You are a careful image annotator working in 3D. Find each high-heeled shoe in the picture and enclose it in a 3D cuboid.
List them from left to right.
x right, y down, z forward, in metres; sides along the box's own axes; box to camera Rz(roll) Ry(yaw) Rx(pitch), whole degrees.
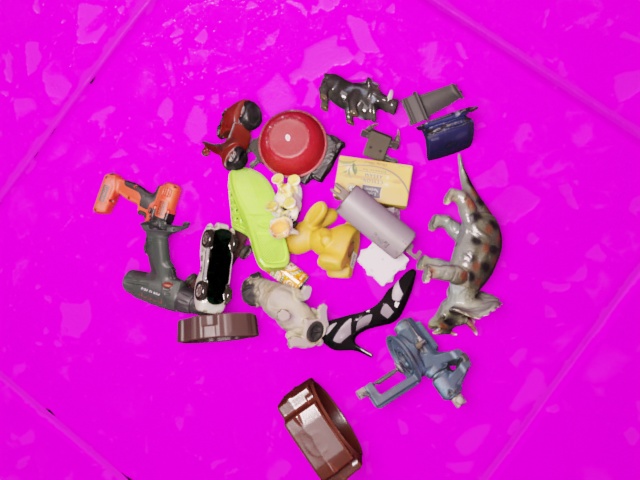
[{"bbox_3d":[0.104,0.148,1.209,0.145,0.086,0.248,30,89,20],"label":"high-heeled shoe"}]

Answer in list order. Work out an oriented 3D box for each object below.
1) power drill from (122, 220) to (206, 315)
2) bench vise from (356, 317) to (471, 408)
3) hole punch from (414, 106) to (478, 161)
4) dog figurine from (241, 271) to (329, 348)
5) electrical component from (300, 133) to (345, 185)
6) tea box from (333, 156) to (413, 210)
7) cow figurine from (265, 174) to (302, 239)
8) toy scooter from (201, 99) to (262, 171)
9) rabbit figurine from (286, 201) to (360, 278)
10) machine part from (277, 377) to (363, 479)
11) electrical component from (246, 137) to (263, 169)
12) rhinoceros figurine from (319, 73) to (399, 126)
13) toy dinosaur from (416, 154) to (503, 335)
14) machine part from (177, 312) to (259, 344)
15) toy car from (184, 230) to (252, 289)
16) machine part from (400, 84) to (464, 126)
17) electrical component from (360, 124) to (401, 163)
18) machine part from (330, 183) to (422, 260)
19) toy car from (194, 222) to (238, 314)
[{"bbox_3d":[-0.335,0.060,1.217,0.232,0.086,0.207,7,108,15],"label":"power drill"},{"bbox_3d":[0.194,0.292,1.157,0.241,0.128,0.224,-28,76,-15],"label":"bench vise"},{"bbox_3d":[0.284,-0.236,1.205,0.142,0.116,0.092,-15,92,5],"label":"hole punch"},{"bbox_3d":[-0.085,0.160,1.218,0.121,0.191,0.172,-34,117,-29],"label":"dog figurine"},{"bbox_3d":[-0.021,-0.197,1.256,0.115,0.058,0.134,32,89,9],"label":"electrical component"},{"bbox_3d":[0.121,-0.130,1.232,0.170,0.068,0.098,8,86,5],"label":"tea box"},{"bbox_3d":[-0.077,-0.059,1.194,0.068,0.098,0.167,0,56,12],"label":"cow figurine"},{"bbox_3d":[-0.217,-0.246,1.269,0.135,0.075,0.184,2,71,33],"label":"toy scooter"},{"bbox_3d":[-0.002,-0.004,1.215,0.173,0.121,0.162,8,83,25],"label":"rabbit figurine"},{"bbox_3d":[0.005,0.398,1.136,0.087,0.201,0.201,-34,83,0],"label":"machine part"},{"bbox_3d":[-0.141,-0.216,1.286,0.094,0.021,0.063,-39,82,1],"label":"electrical component"},{"bbox_3d":[0.087,-0.329,1.252,0.190,0.073,0.112,22,78,8],"label":"rhinoceros figurine"},{"bbox_3d":[0.331,0.019,1.182,0.192,0.131,0.404,21,84,-6],"label":"toy dinosaur"},{"bbox_3d":[-0.225,0.194,1.185,0.179,0.179,0.056,-7,78,5],"label":"machine part"},{"bbox_3d":[-0.236,0.061,1.259,0.089,0.053,0.202,36,94,17],"label":"toy car"},{"bbox_3d":[0.262,-0.321,1.248,0.139,0.039,0.084,-20,79,5],"label":"machine part"},{"bbox_3d":[0.141,-0.226,1.251,0.102,0.045,0.078,17,116,9],"label":"electrical component"},{"bbox_3d":[0.120,-0.038,1.164,0.243,0.079,0.079,40,90,0],"label":"machine part"},{"bbox_3d":[-0.229,0.060,1.178,0.073,0.056,0.201,13,75,-32],"label":"toy car"}]
